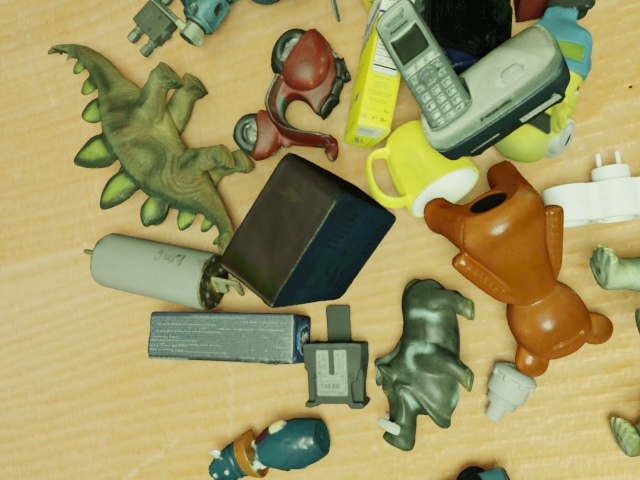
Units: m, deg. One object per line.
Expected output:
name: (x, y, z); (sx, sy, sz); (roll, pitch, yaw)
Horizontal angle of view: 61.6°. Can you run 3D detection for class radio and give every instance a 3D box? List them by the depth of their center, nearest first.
radio: (-0.001, -0.002, 0.574); (0.073, 0.229, 0.131); (37, 99, 19)

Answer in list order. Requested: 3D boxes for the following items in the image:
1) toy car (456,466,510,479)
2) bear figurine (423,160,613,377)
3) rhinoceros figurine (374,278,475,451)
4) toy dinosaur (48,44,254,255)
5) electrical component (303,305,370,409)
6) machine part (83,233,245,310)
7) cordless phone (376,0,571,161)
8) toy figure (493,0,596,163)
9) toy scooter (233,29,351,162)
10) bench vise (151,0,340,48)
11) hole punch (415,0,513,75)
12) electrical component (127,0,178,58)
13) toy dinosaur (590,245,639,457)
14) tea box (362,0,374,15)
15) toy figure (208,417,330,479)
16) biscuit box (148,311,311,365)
toy car: (0.146, 0.316, 0.550); (0.161, 0.109, 0.103); (-38, 90, 19)
bear figurine: (0.211, 0.032, 0.565); (0.120, 0.132, 0.195); (-32, 110, 6)
rhinoceros figurine: (0.115, 0.138, 0.597); (0.112, 0.073, 0.190); (9, 85, 17)
toy dinosaur: (-0.243, -0.147, 0.737); (0.198, 0.105, 0.472); (-39, 68, 13)
electrical component: (0.021, 0.138, 0.641); (0.075, 0.047, 0.119); (0, 84, 17)
machine part: (-0.212, 0.040, 0.712); (0.243, 0.079, 0.079); (10, 86, 20)
cordless phone: (0.148, -0.188, 0.545); (0.146, 0.088, 0.184); (-34, 77, 30)
toy figure: (0.248, -0.174, 0.596); (0.089, 0.082, 0.180); (13, 94, 38)
toy scooter: (-0.017, -0.171, 0.682); (0.135, 0.075, 0.183); (28, 92, 14)
bench vise: (-0.086, -0.341, 0.693); (0.241, 0.128, 0.223); (27, 71, 37)
hole punch: (0.161, -0.257, 0.640); (0.116, 0.092, 0.142); (7, 79, -15)
electrical component: (-0.245, -0.322, 0.802); (0.094, 0.021, 0.063); (-46, 72, 6)
toy dinosaur: (0.370, 0.103, 0.485); (0.192, 0.131, 0.404); (-13, 110, 5)
tea box: (0.077, -0.346, 0.626); (0.098, 0.169, 0.068); (-16, 76, 17)
toy figure: (-0.064, 0.256, 0.647); (0.154, 0.057, 0.064); (-21, 72, 18)
biscuit box: (-0.114, 0.122, 0.679); (0.203, 0.059, 0.062); (-1, 81, 18)
